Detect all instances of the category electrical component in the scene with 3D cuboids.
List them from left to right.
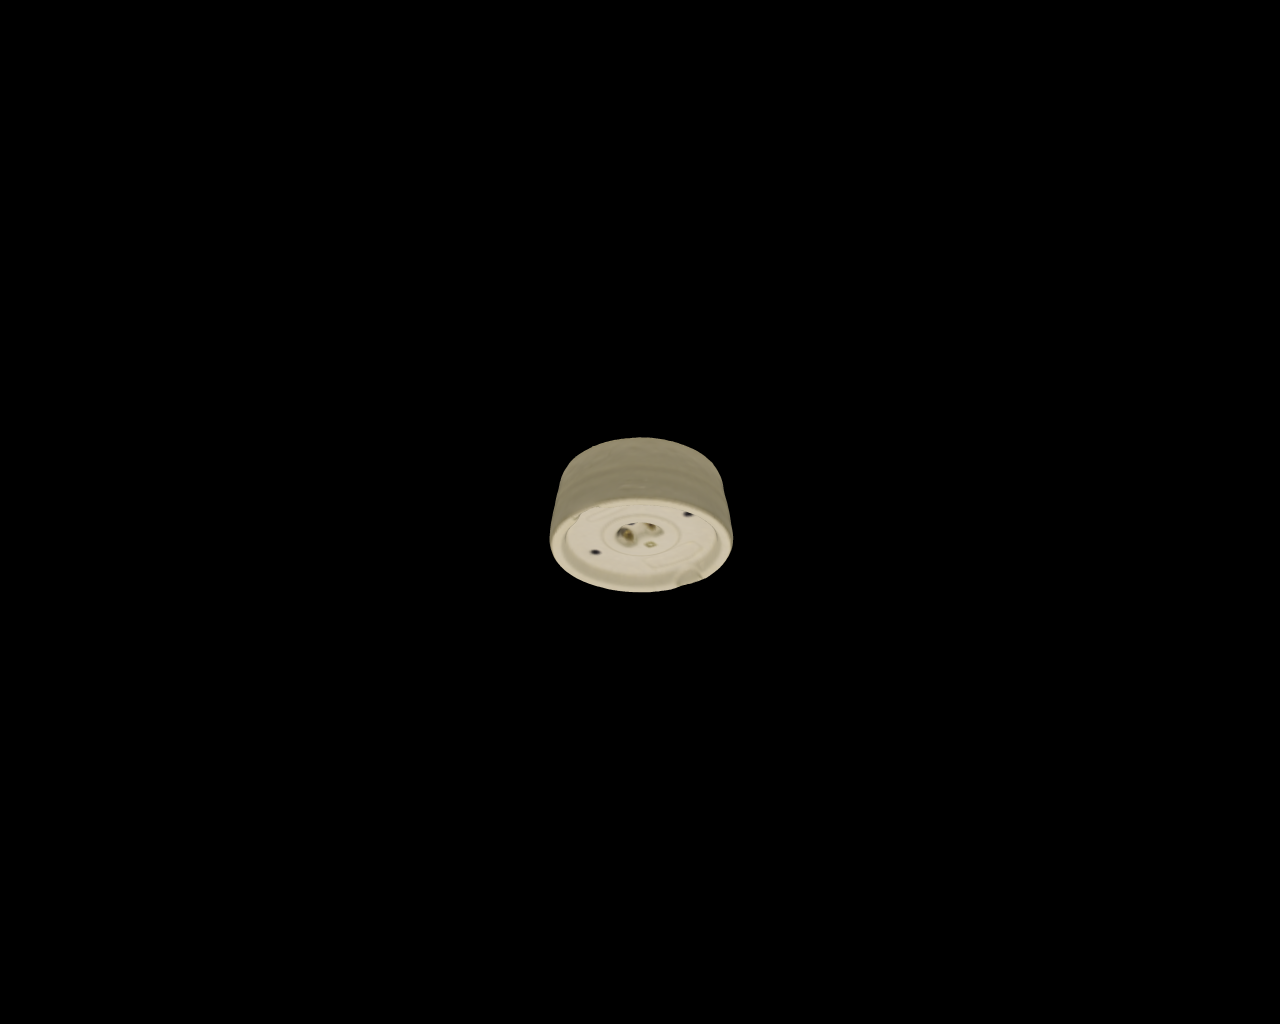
[{"bbox_3d":[0.001,-0.003,0.650,0.108,0.060,0.108,0,-33,0],"label":"electrical component"}]
